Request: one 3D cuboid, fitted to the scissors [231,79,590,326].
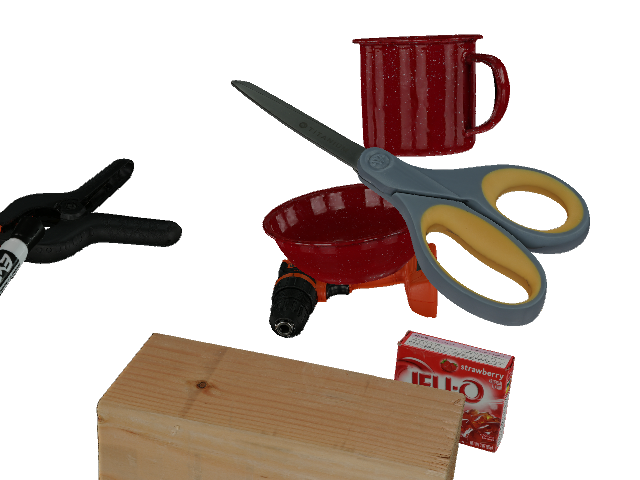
[{"bbox_3d":[0.048,-0.038,0.525,0.096,0.202,0.016,-27,-34,-22],"label":"scissors"}]

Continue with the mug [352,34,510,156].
[{"bbox_3d":[0.080,-0.104,0.761,0.117,0.081,0.093,5,14,33],"label":"mug"}]

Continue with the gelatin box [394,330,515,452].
[{"bbox_3d":[0.101,0.117,0.828,0.089,0.073,0.030,12,22,19],"label":"gelatin box"}]

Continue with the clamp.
[{"bbox_3d":[-0.223,-0.026,0.970,0.171,0.039,0.120,-8,37,-23],"label":"clamp"}]

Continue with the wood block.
[{"bbox_3d":[-0.023,0.132,0.657,0.206,0.090,0.090,10,27,12],"label":"wood block"}]

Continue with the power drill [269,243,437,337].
[{"bbox_3d":[0.040,0.053,1.221,0.188,0.057,0.184,0,28,9],"label":"power drill"}]

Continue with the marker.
[{"bbox_3d":[-0.202,0.023,0.658,0.020,0.020,0.121,0,36,17],"label":"marker"}]

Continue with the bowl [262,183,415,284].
[{"bbox_3d":[0.031,-0.002,0.972,0.162,0.055,0.162,-8,20,3],"label":"bowl"}]
